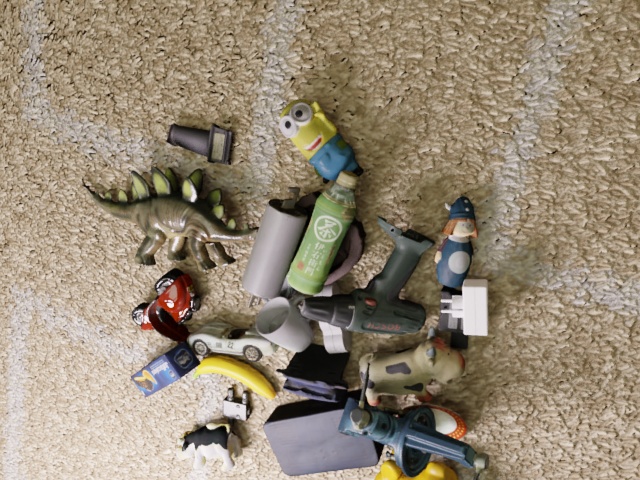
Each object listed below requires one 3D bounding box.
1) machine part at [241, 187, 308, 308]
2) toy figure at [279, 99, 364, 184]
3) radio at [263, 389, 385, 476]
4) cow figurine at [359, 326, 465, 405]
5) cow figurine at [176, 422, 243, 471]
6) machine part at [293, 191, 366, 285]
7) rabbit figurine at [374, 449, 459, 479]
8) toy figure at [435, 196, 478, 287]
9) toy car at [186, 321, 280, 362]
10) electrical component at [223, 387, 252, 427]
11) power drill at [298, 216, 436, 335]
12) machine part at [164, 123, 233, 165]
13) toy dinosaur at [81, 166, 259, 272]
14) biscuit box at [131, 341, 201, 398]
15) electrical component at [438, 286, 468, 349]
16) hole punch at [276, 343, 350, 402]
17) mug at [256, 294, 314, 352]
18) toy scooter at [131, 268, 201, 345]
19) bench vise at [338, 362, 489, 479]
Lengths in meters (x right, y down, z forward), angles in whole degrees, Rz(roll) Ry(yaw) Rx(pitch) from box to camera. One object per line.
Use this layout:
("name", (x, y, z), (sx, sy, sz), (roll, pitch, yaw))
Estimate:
("machine part", (-0.082, 0.016, 0.965), (0.079, 0.079, 0.243), (24, 108, 12))
("toy figure", (0.000, -0.168, 0.954), (0.082, 0.089, 0.180), (-45, 96, -6))
("radio", (0.012, 0.392, 1.086), (0.230, 0.073, 0.131), (-18, 97, 24))
("cow figurine", (0.165, 0.229, 0.976), (0.195, 0.085, 0.127), (-11, 120, 22))
("cow figurine", (-0.258, 0.448, 1.190), (0.167, 0.068, 0.098), (-7, 104, 26))
("machine part", (-0.002, -0.003, 1.006), (0.180, 0.056, 0.179), (4, 104, 17))
("rabbit figurine", (0.170, 0.476, 1.030), (0.173, 0.122, 0.162), (-13, 105, 41))
("toy figure", (0.239, 0.003, 0.924), (0.058, 0.064, 0.154), (29, 118, 51))
("toy car", (-0.178, 0.204, 1.106), (0.202, 0.073, 0.056), (3, 107, 19))
("electrical component", (-0.180, 0.367, 1.172), (0.063, 0.021, 0.094), (8, 105, 17))
("power drill", (0.099, 0.067, 0.933), (0.232, 0.086, 0.207), (18, 95, -19))
("machine part", (-0.236, -0.194, 1.054), (0.139, 0.039, 0.084), (13, 115, 14))
("toy dinosaur", (-0.309, -0.048, 1.083), (0.472, 0.105, 0.198), (5, 98, 22))
("biscuit box", (-0.333, 0.278, 1.148), (0.203, 0.059, 0.063), (-35, 90, 44))
("electrical component", (0.248, 0.143, 0.958), (0.075, 0.048, 0.119), (9, 104, 17))
("hole punch", (-0.005, 0.272, 1.044), (0.142, 0.116, 0.092), (10, 114, 17))
("mug", (-0.054, 0.161, 1.043), (0.109, 0.107, 0.081), (-49, 40, -9))
("toy scooter", (-0.311, 0.154, 1.141), (0.135, 0.075, 0.184), (47, 115, 3))
("bench vise", (0.160, 0.331, 0.908), (0.241, 0.129, 0.223), (6, 145, 39))
